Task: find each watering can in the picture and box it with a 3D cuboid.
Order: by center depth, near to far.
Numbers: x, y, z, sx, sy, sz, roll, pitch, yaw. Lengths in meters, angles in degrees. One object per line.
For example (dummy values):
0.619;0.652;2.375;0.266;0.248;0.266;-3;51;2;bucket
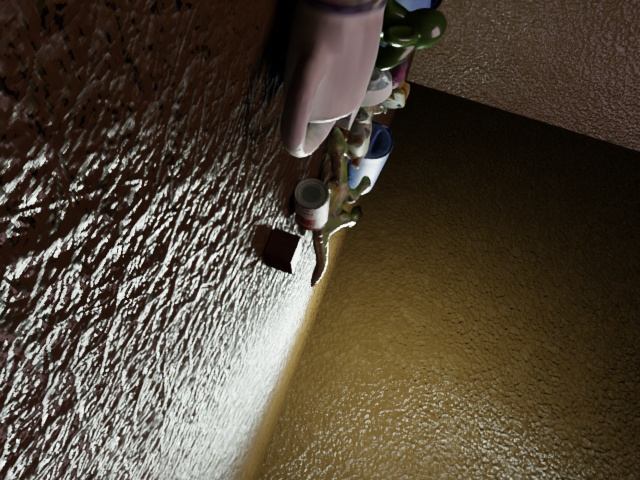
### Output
0.027;-0.247;0.652;0.356;0.104;0.219;-63;170;-48;watering can

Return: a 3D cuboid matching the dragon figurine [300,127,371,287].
0.004;-0.062;1.225;0.243;0.123;0.408;-1;109;-65;dragon figurine
